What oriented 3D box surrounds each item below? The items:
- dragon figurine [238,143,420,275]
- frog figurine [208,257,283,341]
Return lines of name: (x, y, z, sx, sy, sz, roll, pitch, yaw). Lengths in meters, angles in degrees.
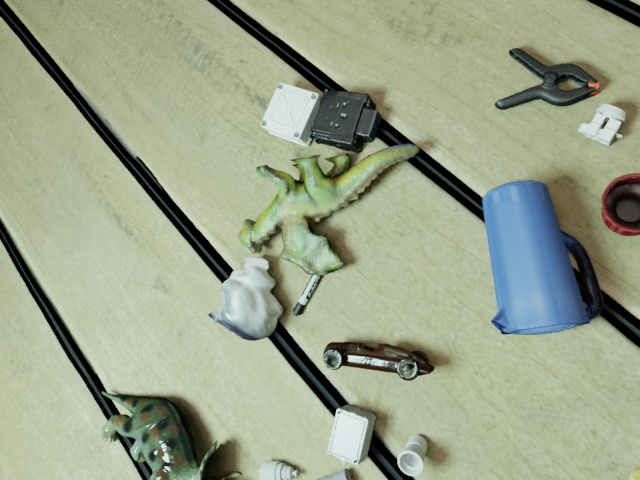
dragon figurine: (0.003, -0.052, 1.030, 0.409, 0.122, 0.243, -5, 87, 23)
frog figurine: (-0.134, 0.116, 1.039, 0.137, 0.122, 0.160, 29, 82, -7)
